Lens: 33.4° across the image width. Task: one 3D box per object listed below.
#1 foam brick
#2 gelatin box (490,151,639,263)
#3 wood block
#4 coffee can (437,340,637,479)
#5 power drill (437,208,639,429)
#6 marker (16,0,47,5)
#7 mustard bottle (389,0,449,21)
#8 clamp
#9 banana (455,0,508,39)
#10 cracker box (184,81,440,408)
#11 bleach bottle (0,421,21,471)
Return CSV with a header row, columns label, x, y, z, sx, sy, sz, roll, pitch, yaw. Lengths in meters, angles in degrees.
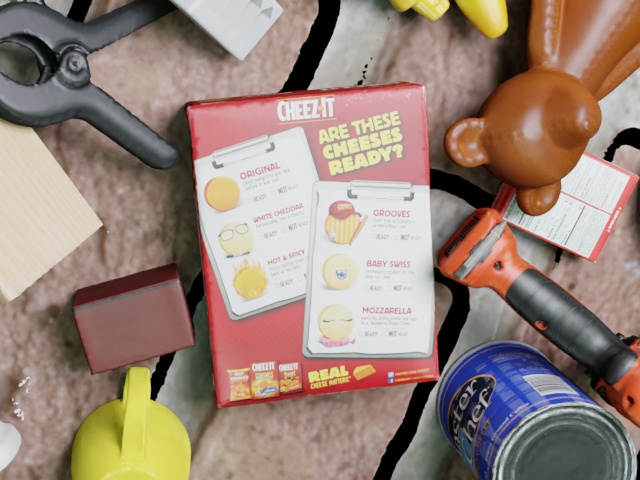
label,x,y,z,sx,sy,sz,roll,pitch,yaw
foam brick,-0.131,0.055,0.762,0.078,0.053,0.051,-16,104,-4
gelatin box,0.182,-0.034,0.803,0.089,0.030,0.073,23,98,-10
wood block,-0.249,-0.059,0.684,0.206,0.090,0.090,56,50,-15
coffee can,0.153,0.142,0.779,0.102,0.140,0.103,-2,102,-9
power drill,0.171,0.054,0.763,0.187,0.184,0.057,38,93,2
marker,-0.209,-0.194,0.714,0.020,0.020,0.121,-24,104,-3
mustard bottle,0.018,-0.223,0.723,0.096,0.058,0.191,-46,105,1
clamp,-0.159,-0.119,0.690,0.171,0.039,0.120,13,71,-39
banana,0.107,-0.241,0.733,0.037,0.070,0.198,-12,112,-50
cracker box,-0.005,0.001,0.761,0.164,0.072,0.214,-6,102,-9
bleach bottle,-0.321,0.073,0.733,0.102,0.068,0.251,-34,102,-2
